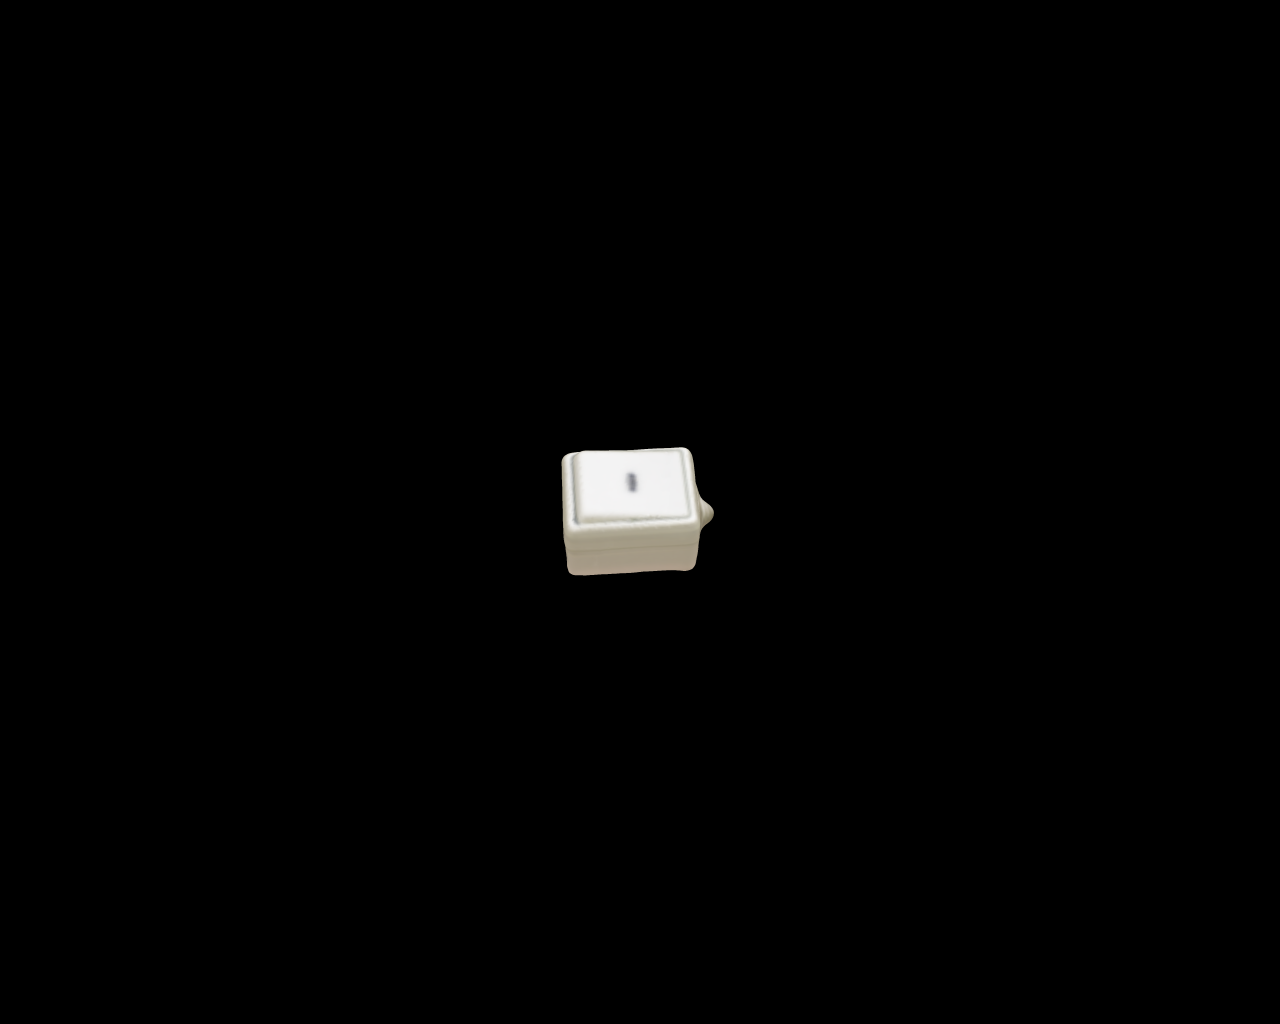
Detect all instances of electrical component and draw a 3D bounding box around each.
[{"bbox_3d":[0.001,-0.003,0.650,0.096,0.062,0.061,-3,-34,-2],"label":"electrical component"}]
